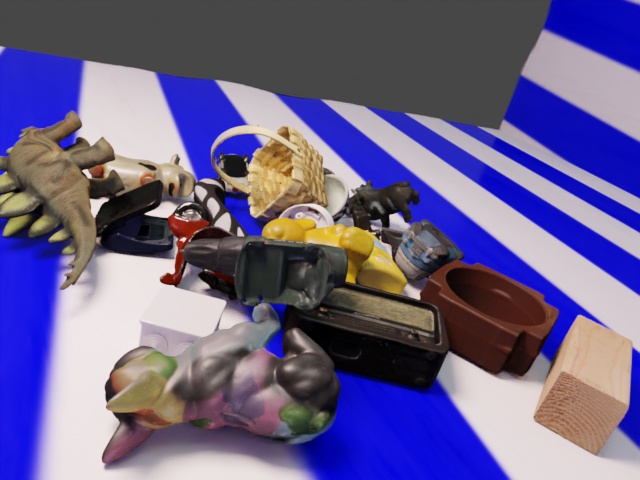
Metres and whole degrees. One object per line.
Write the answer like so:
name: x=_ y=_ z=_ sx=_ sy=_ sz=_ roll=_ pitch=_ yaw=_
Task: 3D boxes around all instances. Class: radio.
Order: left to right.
radio: x=0.062 y=0.126 z=0.766 sx=0.230 sy=0.073 sz=0.131 roll=13 pitch=24 yaw=-2

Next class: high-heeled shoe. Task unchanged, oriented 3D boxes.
high-heeled shoe: x=-0.162 y=-0.046 z=0.974 sx=0.145 sy=0.086 sz=0.249 roll=9 pitch=35 yaw=4

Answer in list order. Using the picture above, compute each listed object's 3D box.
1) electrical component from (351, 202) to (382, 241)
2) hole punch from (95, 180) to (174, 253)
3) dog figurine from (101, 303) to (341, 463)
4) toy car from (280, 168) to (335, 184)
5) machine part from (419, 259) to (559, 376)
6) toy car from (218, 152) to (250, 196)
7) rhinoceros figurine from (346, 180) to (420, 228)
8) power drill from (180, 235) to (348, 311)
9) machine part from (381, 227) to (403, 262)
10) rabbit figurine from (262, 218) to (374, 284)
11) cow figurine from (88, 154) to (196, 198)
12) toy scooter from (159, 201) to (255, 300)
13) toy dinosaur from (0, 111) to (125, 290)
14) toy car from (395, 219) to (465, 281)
electrical component: x=0.097 y=-0.034 z=1.146 sx=0.045 sy=0.078 sz=0.102 roll=-13 pitch=23 yaw=-5
hole punch: x=-0.299 y=-0.028 z=0.880 sx=0.116 sy=0.092 sz=0.142 roll=-19 pitch=32 yaw=-1
dog figurine: x=-0.108 y=0.163 z=0.552 sx=0.192 sy=0.108 sz=0.219 roll=35 pitch=35 yaw=30
toy car: x=-0.055 y=-0.141 z=1.217 sx=0.202 sy=0.089 sz=0.053 roll=21 pitch=23 yaw=-22
machine part: x=0.276 y=0.123 z=0.893 sx=0.201 sy=0.087 sz=0.201 roll=29 pitch=25 yaw=25
toy car: x=-0.196 y=-0.153 z=1.229 sx=0.073 sy=0.056 sz=0.202 roll=3 pitch=26 yaw=-13
rhinoceros figurine: x=0.130 y=-0.082 z=1.194 sx=0.190 sy=0.073 sz=0.112 roll=-9 pitch=-44 yaw=48
power drill: x=-0.071 y=0.035 z=0.685 sx=0.232 sy=0.086 sz=0.207 roll=6 pitch=-3 yaw=-8
machine part: x=0.166 y=0.009 z=1.128 sx=0.084 sy=0.039 sz=0.139 roll=20 pitch=23 yaw=-3
rabbit figurine: x=-0.016 y=0.007 z=0.897 sx=0.173 sy=0.121 sz=0.162 roll=20 pitch=10 yaw=-16
cow figurine: x=-0.339 y=-0.120 z=1.041 sx=0.195 sy=0.085 sz=0.127 roll=9 pitch=31 yaw=-14
toy scooter: x=-0.164 y=0.033 z=0.812 sx=0.184 sy=0.075 sz=0.135 roll=31 pitch=57 yaw=-5
toy dinosaur: x=-0.412 y=-0.083 z=0.835 sx=0.198 sy=0.104 sz=0.472 roll=-32 pitch=45 yaw=-23
toy car: x=0.194 y=0.029 z=1.007 sx=0.109 sy=0.103 sz=0.161 roll=45 pitch=20 yaw=18
